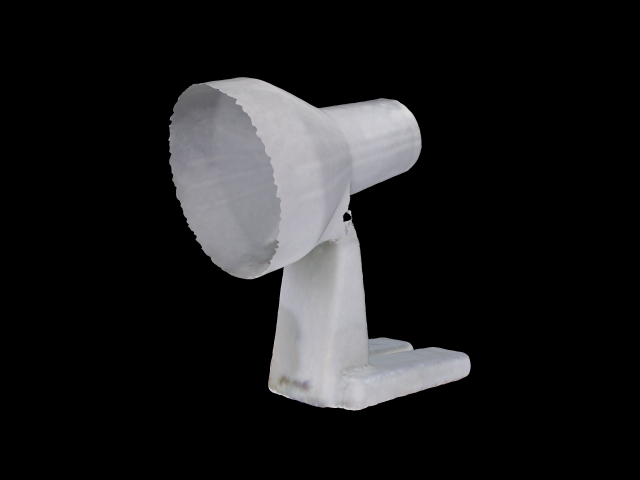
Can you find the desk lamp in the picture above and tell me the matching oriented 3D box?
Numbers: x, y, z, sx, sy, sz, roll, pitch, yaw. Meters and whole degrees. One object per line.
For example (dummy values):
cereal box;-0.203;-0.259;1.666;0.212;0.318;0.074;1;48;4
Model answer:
desk lamp;0.004;0.001;0.400;0.204;0.213;0.117;-2;3;-40
